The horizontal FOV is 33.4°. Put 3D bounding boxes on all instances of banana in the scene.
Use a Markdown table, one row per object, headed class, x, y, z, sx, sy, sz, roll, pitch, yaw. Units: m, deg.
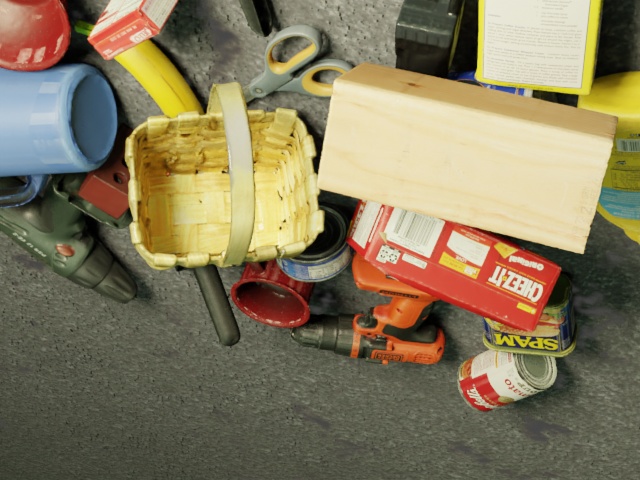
| class | x | y | z | sx | sy | sz | roll | pitch | yaw |
| --- | --- | --- | --- | --- | --- | --- | --- | --- | --- |
| banana | -0.156 | -0.148 | 1.051 | 0.070 | 0.037 | 0.197 | 14 | 149 | 52 |

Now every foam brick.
| class | x | y | z | sx | sy | sz | roll | pitch | yaw |
| --- | --- | --- | --- | --- | --- | --- | --- | --- | --- |
| foam brick | -0.215 | -0.073 | 1.143 | 0.053 | 0.078 | 0.051 | 32 | 145 | -17 |

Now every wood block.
| class | x | y | z | sx | sy | sz | roll | pitch | yaw |
| --- | --- | --- | --- | --- | --- | --- | --- | --- | --- |
| wood block | 0.114 | -0.067 | 0.819 | 0.206 | 0.090 | 0.090 | 15 | 112 | 14 |

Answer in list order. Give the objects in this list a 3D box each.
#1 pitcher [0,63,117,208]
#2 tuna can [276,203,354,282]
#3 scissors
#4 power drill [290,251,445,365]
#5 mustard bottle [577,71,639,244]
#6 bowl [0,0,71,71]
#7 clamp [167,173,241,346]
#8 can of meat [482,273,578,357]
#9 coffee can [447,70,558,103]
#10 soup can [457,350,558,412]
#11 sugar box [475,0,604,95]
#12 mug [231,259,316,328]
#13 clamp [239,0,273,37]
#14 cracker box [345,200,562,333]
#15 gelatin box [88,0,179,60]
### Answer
| class | x | y | z | sx | sy | sz | roll | pitch | yaw |
| --- | --- | --- | --- | --- | --- | --- | --- | --- | --- |
| pitcher | -0.335 | -0.115 | 1.104 | 0.243 | 0.145 | 0.149 | 2 | 169 | 20 |
| tuna can | -0.007 | 0.001 | 1.135 | 0.086 | 0.086 | 0.034 | 9 | 143 | 15 |
| scissors | -0.037 | -0.141 | 1.017 | 0.096 | 0.016 | 0.202 | 25 | 151 | -16 |
| power drill | 0.063 | 0.077 | 1.212 | 0.184 | 0.057 | 0.188 | 6 | 147 | -3 |
| mustard bottle | 0.282 | -0.060 | 0.933 | 0.096 | 0.058 | 0.191 | 0 | 141 | 20 |
| bowl | -0.295 | -0.233 | 0.984 | 0.162 | 0.055 | 0.162 | 13 | 145 | 9 |
| clamp | -0.146 | 0.000 | 1.208 | 0.165 | 0.036 | 0.210 | 45 | 151 | 51 |
| can of meat | 0.223 | 0.076 | 1.150 | 0.102 | 0.057 | 0.084 | 4 | 140 | 20 |
| coffee can | 0.126 | -0.095 | 0.922 | 0.140 | 0.102 | 0.102 | 1 | 141 | 26 |
| soup can | 0.219 | 0.157 | 1.251 | 0.068 | 0.068 | 0.102 | 33 | 143 | -19 |
| sugar box | 0.167 | -0.196 | 0.797 | 0.093 | 0.048 | 0.176 | 9 | 132 | 15 |
| mug | -0.050 | 0.033 | 1.202 | 0.093 | 0.081 | 0.117 | -4 | 139 | 30 |
| clamp | -0.068 | -0.239 | 0.880 | 0.171 | 0.039 | 0.120 | 36 | 136 | -18 |
| cracker box | 0.115 | 0.013 | 1.007 | 0.164 | 0.072 | 0.214 | 23 | -178 | -5 |
| gelatin box | -0.154 | -0.203 | 0.925 | 0.073 | 0.089 | 0.030 | -16 | 131 | 40 |
